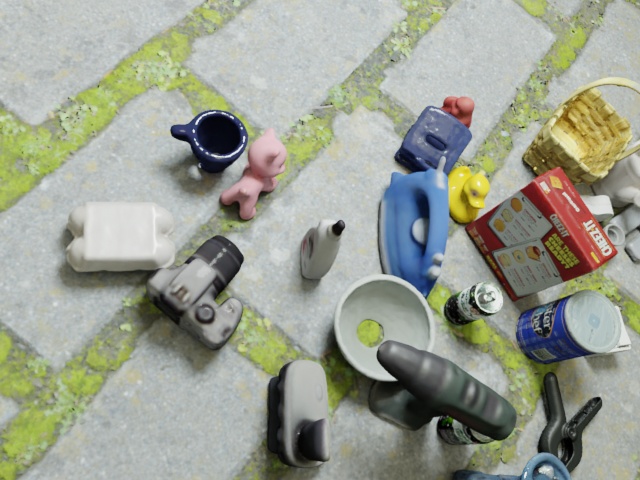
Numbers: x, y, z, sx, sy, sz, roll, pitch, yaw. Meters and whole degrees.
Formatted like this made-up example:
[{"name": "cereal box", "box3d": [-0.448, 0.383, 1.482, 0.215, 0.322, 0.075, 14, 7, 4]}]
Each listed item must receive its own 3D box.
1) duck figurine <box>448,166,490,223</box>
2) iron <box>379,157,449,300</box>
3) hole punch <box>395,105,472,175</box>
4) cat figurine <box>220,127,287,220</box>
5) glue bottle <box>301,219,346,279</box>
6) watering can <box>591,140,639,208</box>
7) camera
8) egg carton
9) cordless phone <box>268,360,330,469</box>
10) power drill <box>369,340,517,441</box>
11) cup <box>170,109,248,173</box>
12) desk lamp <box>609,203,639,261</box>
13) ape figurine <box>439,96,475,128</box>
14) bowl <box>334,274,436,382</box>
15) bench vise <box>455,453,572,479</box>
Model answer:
[{"name": "duck figurine", "box3d": [0.273, -0.092, 1.038, 0.078, 0.086, 0.104, 1, 71, -17]}, {"name": "iron", "box3d": [0.175, -0.006, 0.946, 0.119, 0.141, 0.258, 8, 69, -14]}, {"name": "hole punch", "box3d": [0.208, -0.172, 1.043, 0.109, 0.091, 0.101, 32, 65, -4]}, {"name": "cat figurine", "box3d": [-0.097, -0.110, 0.912, 0.067, 0.117, 0.128, 33, 65, -3]}, {"name": "glue bottle", "box3d": [0.008, 0.003, 0.874, 0.037, 0.173, 0.078, 1, 71, -16]}, {"name": "watering can", "box3d": [0.630, -0.137, 1.105, 0.101, 0.193, 0.173, 7, 69, -14]}, {"name": "camera", "box3d": [-0.161, 0.067, 0.838, 0.143, 0.100, 0.137, 39, 65, -1]}, {"name": "egg carton", "box3d": [-0.290, -0.004, 0.841, 0.150, 0.069, 0.107, -1, 72, -18]}, {"name": "cordless phone", "box3d": [-0.011, 0.234, 0.779, 0.094, 0.185, 0.147, 1, 71, -17]}, {"name": "power drill", "box3d": [0.151, 0.220, 0.821, 0.230, 0.208, 0.076, 26, 66, -7]}, {"name": "cup", "box3d": [-0.180, -0.148, 0.912, 0.118, 0.095, 0.091, 6, 69, -15]}, {"name": "desk lamp", "box3d": [0.711, -0.069, 1.096, 0.204, 0.213, 0.118, -31, 82, -24]}, {"name": "ape figurine", "box3d": [0.260, -0.241, 1.084, 0.076, 0.092, 0.078, 31, 65, -4]}, {"name": "bowl", "box3d": [0.093, 0.143, 0.905, 0.168, 0.074, 0.167, 6, 70, -15]}, {"name": "bench vise", "box3d": [0.304, 0.375, 0.807, 0.208, 0.219, 0.121, -9, 74, -20]}]
